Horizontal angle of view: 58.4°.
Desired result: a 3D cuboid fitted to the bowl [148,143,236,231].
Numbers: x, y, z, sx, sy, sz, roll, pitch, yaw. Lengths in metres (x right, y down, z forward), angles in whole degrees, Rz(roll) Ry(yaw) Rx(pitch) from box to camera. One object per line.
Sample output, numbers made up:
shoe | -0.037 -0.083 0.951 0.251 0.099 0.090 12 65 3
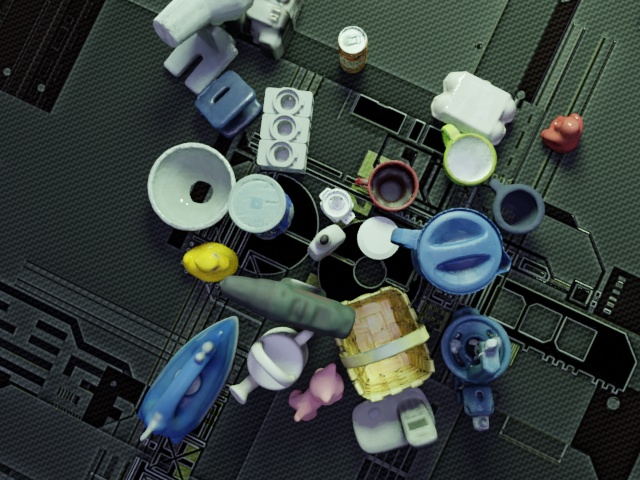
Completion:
bowl | -0.239 -0.098 1.100 0.167 0.075 0.167 0 87 3

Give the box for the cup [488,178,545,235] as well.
cup | 0.347 -0.062 1.062 0.092 0.095 0.118 -42 86 0

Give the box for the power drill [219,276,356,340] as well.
power drill | -0.050 0.112 1.014 0.229 0.208 0.076 17 88 4

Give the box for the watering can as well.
watering can | -0.081 0.221 1.017 0.101 0.194 0.173 27 89 4

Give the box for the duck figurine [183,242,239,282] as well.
duck figurine | -0.213 0.042 1.086 0.104 0.086 0.077 4 87 3

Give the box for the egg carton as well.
egg carton | 0.291 -0.251 1.087 0.150 0.069 0.107 28 89 4

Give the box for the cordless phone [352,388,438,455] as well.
cordless phone | 0.133 0.331 1.006 0.147 0.185 0.094 -22 86 2

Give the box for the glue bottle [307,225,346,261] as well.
glue bottle | 0.009 0.004 1.034 0.078 0.173 0.037 -43 86 0

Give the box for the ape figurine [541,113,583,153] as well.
ape figurine | 0.457 -0.204 1.065 0.078 0.092 0.076 -10 86 2

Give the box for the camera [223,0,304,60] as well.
camera | -0.116 -0.443 1.100 0.136 0.101 0.143 21 88 4

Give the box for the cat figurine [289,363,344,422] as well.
cat figurine | -0.002 0.283 1.048 0.067 0.118 0.128 45 90 4

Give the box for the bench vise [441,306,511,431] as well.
bench vise | 0.287 0.223 0.987 0.121 0.220 0.207 -22 86 2

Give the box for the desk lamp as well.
desk lamp | -0.212 -0.394 1.045 0.118 0.213 0.203 40 89 4

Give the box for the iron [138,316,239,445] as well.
iron | -0.239 0.252 1.048 0.118 0.141 0.258 33 89 4

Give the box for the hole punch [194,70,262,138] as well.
hole punch | -0.181 -0.264 1.098 0.108 0.091 0.101 -44 86 0
